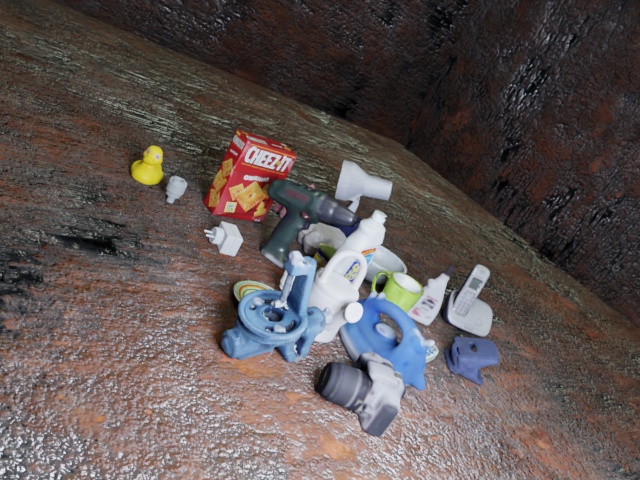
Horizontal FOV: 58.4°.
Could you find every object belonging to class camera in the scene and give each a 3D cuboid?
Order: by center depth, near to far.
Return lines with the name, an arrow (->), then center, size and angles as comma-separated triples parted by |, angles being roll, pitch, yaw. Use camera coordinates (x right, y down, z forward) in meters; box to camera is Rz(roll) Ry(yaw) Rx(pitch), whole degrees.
camera -> 0.071, 0.248, 1.006 | 0.137, 0.100, 0.143 | 25, 20, -13

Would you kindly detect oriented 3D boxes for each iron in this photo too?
iron -> 0.130, 0.186, 1.176 | 0.119, 0.141, 0.257 | 12, 26, -40

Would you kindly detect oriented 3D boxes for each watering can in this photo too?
watering can -> 0.033, 0.108, 1.151 | 0.101, 0.194, 0.172 | 4, 32, -50

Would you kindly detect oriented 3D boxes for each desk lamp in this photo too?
desk lamp -> 0.116, -0.117, 1.775 | 0.203, 0.213, 0.118 | 28, 20, -4

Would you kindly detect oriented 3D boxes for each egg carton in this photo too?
egg carton -> 0.014, 0.006, 1.552 | 0.151, 0.069, 0.107 | 16, 24, -33

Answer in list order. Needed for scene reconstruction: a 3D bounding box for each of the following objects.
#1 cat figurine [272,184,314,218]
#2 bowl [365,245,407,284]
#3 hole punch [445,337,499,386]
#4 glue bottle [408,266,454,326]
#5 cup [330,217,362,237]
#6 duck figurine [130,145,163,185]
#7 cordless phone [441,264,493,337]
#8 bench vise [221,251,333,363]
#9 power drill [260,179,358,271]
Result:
cat figurine -> -0.062, -0.119, 1.672 | 0.067, 0.117, 0.128 | 42, 23, 29
bowl -> 0.150, 0.071, 1.576 | 0.168, 0.074, 0.167 | 26, 20, -10
hole punch -> 0.360, 0.274, 1.360 | 0.101, 0.091, 0.108 | 28, 20, -6
glue bottle -> 0.293, 0.136, 1.475 | 0.078, 0.173, 0.037 | 26, 20, -10
cup -> 0.072, -0.032, 1.684 | 0.091, 0.095, 0.118 | 41, 23, 29
duck figurine -> -0.413, -0.192, 1.405 | 0.077, 0.086, 0.104 | 27, 20, -7
cordless phone -> 0.435, 0.166, 1.583 | 0.148, 0.185, 0.094 | 23, 21, -18
bench vise -> -0.053, 0.108, 0.994 | 0.121, 0.219, 0.208 | 38, 21, 21
power drill -> -0.045, -0.032, 1.355 | 0.229, 0.208, 0.076 | 36, 21, 16
